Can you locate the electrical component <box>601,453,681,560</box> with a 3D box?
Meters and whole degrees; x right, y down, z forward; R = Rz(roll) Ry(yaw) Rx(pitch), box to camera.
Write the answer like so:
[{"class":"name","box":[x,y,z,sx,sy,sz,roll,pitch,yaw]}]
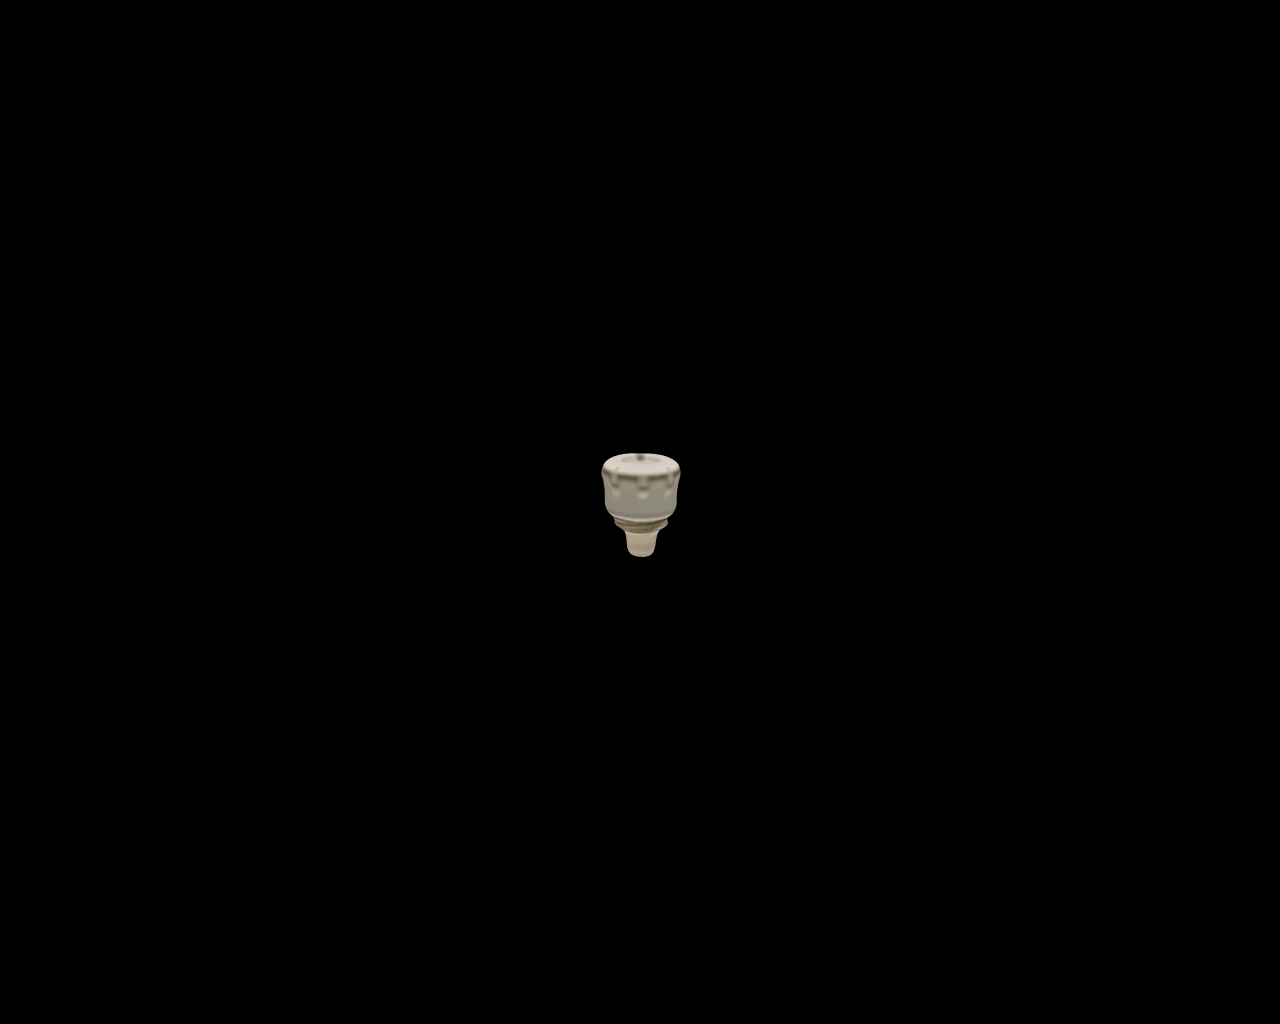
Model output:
[{"class":"electrical component","box":[0.001,-0.003,0.650,0.048,0.062,0.048,0,16,0]}]
